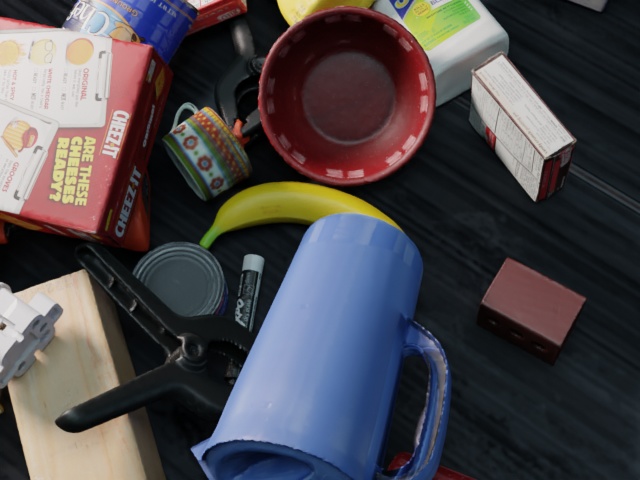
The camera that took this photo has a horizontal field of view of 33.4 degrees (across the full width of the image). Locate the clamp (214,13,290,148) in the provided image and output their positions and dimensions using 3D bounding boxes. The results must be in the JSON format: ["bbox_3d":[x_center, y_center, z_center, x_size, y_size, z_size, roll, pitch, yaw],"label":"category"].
[{"bbox_3d":[-0.063,-0.168,1.038,0.120,0.039,0.171,19,63,19],"label":"clamp"}]

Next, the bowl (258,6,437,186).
[{"bbox_3d":[0.026,-0.132,0.984,0.162,0.055,0.162,1,98,4],"label":"bowl"}]

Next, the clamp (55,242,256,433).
[{"bbox_3d":[-0.116,0.087,0.874,0.209,0.036,0.164,12,55,-31],"label":"clamp"}]

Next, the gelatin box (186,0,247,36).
[{"bbox_3d":[-0.111,-0.253,1.065,0.073,0.030,0.089,-18,56,18],"label":"gelatin box"}]

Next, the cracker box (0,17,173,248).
[{"bbox_3d":[-0.250,-0.097,0.905,0.214,0.072,0.164,13,81,13],"label":"cracker box"}]

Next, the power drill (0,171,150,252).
[{"bbox_3d":[-0.249,-0.019,0.958,0.187,0.057,0.184,-5,50,-1],"label":"power drill"}]

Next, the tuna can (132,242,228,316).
[{"bbox_3d":[-0.125,0.047,0.952,0.086,0.034,0.086,-2,67,4],"label":"tuna can"}]

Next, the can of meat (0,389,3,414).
[{"bbox_3d":[-0.327,0.108,0.930,0.102,0.057,0.084,-4,64,2],"label":"can of meat"}]

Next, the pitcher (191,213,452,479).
[{"bbox_3d":[0.016,0.099,0.844,0.149,0.145,0.242,31,51,-13],"label":"pitcher"}]

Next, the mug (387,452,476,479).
[{"bbox_3d":[0.082,0.218,0.823,0.081,0.117,0.093,19,103,17],"label":"mug"}]

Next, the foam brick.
[{"bbox_3d":[0.179,0.061,0.911,0.078,0.053,0.051,29,72,16],"label":"foam brick"}]

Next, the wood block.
[{"bbox_3d":[-0.197,0.143,0.886,0.090,0.091,0.206,-20,67,-3],"label":"wood block"}]

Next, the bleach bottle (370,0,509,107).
[{"bbox_3d":[0.075,-0.251,1.050,0.102,0.068,0.251,-31,66,-9],"label":"bleach bottle"}]

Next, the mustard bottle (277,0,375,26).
[{"bbox_3d":[-0.023,-0.279,1.050,0.096,0.058,0.192,-40,54,6],"label":"mustard bottle"}]

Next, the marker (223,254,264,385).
[{"bbox_3d":[-0.068,0.071,0.945,0.020,0.020,0.121,5,68,7],"label":"marker"}]

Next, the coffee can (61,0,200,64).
[{"bbox_3d":[-0.192,-0.180,0.996,0.103,0.102,0.140,32,91,16],"label":"coffee can"}]

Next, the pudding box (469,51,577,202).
[{"bbox_3d":[0.180,-0.100,0.960,0.039,0.090,0.113,-33,68,-9],"label":"pudding box"}]

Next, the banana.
[{"bbox_3d":[-0.009,-0.017,0.972,0.198,0.037,0.069,4,86,8],"label":"banana"}]
